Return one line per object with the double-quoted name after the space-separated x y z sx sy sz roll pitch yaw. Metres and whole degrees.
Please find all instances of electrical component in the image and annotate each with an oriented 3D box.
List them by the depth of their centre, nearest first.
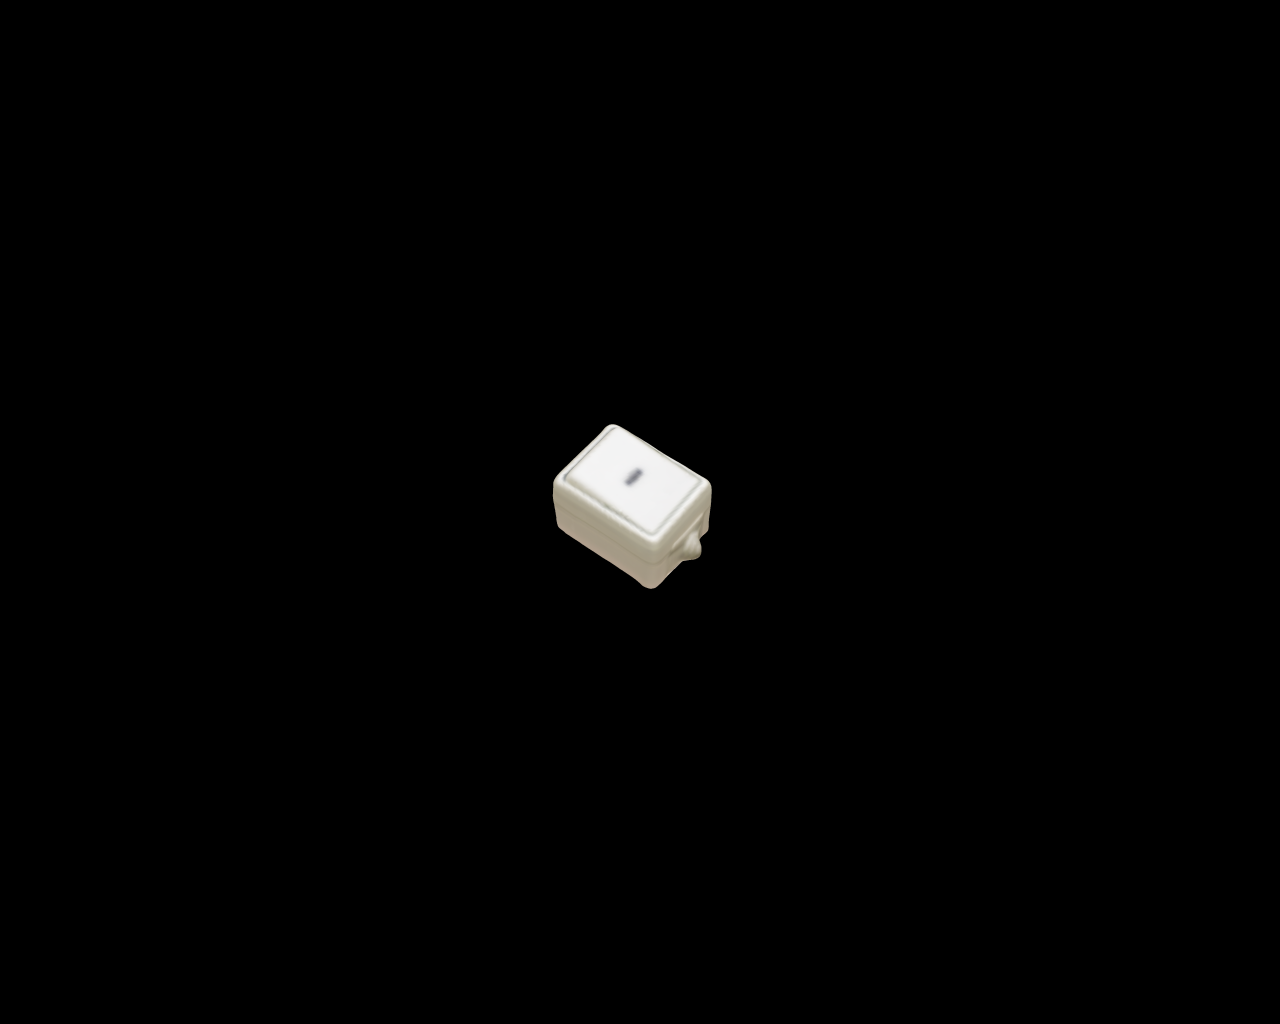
0.001 -0.003 0.650 0.096 0.062 0.061 33 -29 21 "electrical component"
